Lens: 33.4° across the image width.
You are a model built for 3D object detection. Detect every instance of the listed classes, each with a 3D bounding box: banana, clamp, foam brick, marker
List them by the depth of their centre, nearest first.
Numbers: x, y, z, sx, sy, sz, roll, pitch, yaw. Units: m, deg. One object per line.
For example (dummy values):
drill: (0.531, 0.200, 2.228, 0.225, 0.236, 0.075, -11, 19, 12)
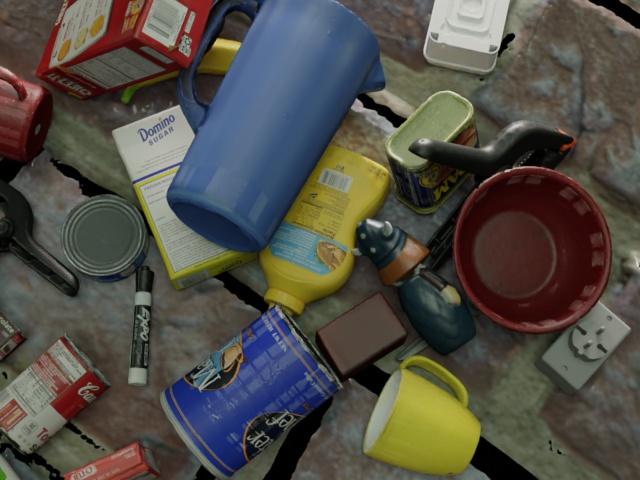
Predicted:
foam brick: (0.040, 0.096, 1.047, 0.078, 0.053, 0.051, -32, 77, -10)
clamp: (0.168, -0.070, 1.060, 0.209, 0.164, 0.036, -32, 47, -18)
marker: (-0.178, 0.085, 1.067, 0.020, 0.020, 0.121, 1, 73, 0)
clamp: (-0.312, 0.000, 1.074, 0.120, 0.039, 0.171, 0, 59, -27)
banana: (-0.115, -0.182, 1.140, 0.198, 0.037, 0.069, -3, 90, 0)

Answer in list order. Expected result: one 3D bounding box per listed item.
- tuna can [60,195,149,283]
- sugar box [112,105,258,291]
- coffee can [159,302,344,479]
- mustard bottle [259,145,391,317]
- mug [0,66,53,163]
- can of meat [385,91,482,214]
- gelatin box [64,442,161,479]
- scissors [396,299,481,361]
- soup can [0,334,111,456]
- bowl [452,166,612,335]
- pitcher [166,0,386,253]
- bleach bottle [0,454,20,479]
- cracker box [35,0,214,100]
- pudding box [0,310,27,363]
tuna can: (-0.217, -0.001, 1.085, 0.086, 0.034, 0.086, 0, 74, 0)
sugar box: (-0.139, -0.047, 1.094, 0.093, 0.048, 0.176, -22, 71, -7)
coffee can: (-0.064, 0.141, 0.995, 0.140, 0.103, 0.103, -38, 77, 0)
mustard bottle: (-0.007, 0.001, 1.071, 0.096, 0.058, 0.191, 22, 74, 12)
mug: (-0.324, -0.135, 1.086, 0.081, 0.117, 0.093, 17, 52, 0)
can of meat: (0.116, -0.090, 1.079, 0.057, 0.084, 0.102, 38, 76, 29)
gelatin box: (-0.192, 0.218, 0.991, 0.073, 0.089, 0.030, -24, 75, -7)
scissors: (0.176, 0.074, 1.072, 0.096, 0.016, 0.201, 39, 77, 11)
soup can: (-0.261, 0.148, 1.023, 0.102, 0.068, 0.068, -41, 78, -11)
bowl: (0.199, 0.012, 1.042, 0.162, 0.055, 0.162, 1, 84, -10)
pitcher: (-0.058, -0.119, 1.035, 0.149, 0.145, 0.242, 15, 68, 34)
bleach bottle: (-0.353, 0.216, 0.995, 0.251, 0.068, 0.102, 44, 48, 10)
cracker box: (-0.186, -0.238, 1.071, 0.072, 0.214, 0.164, 28, 70, -35)
pudding box: (-0.362, 0.087, 1.056, 0.113, 0.039, 0.090, 43, 77, 11)
